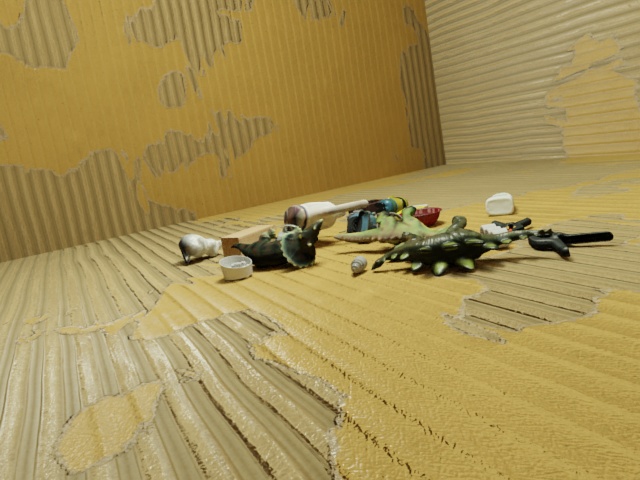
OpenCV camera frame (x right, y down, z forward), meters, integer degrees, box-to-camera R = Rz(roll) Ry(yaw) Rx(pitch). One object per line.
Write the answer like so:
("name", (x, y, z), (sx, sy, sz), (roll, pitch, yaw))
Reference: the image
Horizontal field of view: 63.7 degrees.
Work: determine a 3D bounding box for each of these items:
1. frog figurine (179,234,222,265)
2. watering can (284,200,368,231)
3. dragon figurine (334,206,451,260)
("frog figurine", (-0.462, 0.020, 2.005), (0.161, 0.123, 0.136), (-26, -5, -19))
("watering can", (0.006, -0.095, 1.880), (0.225, 0.104, 0.344), (-8, -6, -31))
("dragon figurine", (0.237, -0.004, 1.580), (0.409, 0.120, 0.246), (-13, 18, 9))
